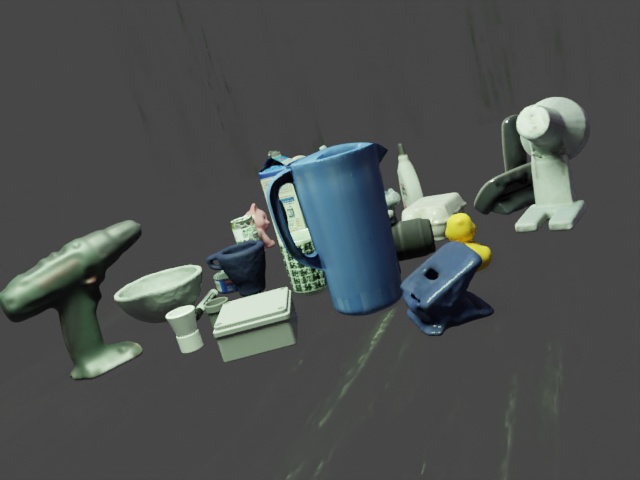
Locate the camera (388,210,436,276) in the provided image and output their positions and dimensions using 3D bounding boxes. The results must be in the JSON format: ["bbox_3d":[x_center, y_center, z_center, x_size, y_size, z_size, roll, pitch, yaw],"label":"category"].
[{"bbox_3d":[0.127,0.000,0.997,0.136,0.101,0.143,-12,13,14],"label":"camera"}]

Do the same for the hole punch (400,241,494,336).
[{"bbox_3d":[0.155,0.059,0.732,0.101,0.091,0.108,-17,13,-7],"label":"hole punch"}]

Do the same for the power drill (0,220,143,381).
[{"bbox_3d":[-0.358,0.099,0.894,0.230,0.208,0.075,-25,16,-37],"label":"power drill"}]

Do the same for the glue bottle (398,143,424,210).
[{"bbox_3d":[0.208,-0.144,1.355,0.037,0.173,0.078,-17,13,-9],"label":"glue bottle"}]

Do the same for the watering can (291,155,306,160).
[{"bbox_3d":[-0.026,-0.130,1.518,0.172,0.194,0.101,-7,15,31],"label":"watering can"}]

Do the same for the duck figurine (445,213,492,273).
[{"bbox_3d":[0.226,0.002,0.907,0.077,0.086,0.104,-13,13,10],"label":"duck figurine"}]

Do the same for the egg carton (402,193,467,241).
[{"bbox_3d":[0.228,-0.046,1.146,0.107,0.069,0.151,-7,15,32],"label":"egg carton"}]

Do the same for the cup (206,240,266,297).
[{"bbox_3d":[-0.151,0.060,1.076,0.117,0.095,0.092,-12,13,15],"label":"cup"}]

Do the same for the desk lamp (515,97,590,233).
[{"bbox_3d":[0.410,-0.143,1.021,0.117,0.214,0.204,-6,16,35],"label":"desk lamp"}]

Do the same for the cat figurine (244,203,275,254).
[{"bbox_3d":[-0.163,-0.029,1.420,0.067,0.118,0.128,-11,14,18],"label":"cat figurine"}]

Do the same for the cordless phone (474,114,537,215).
[{"bbox_3d":[0.375,-0.153,1.168,0.148,0.185,0.093,-22,15,-29],"label":"cordless phone"}]

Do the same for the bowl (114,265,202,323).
[{"bbox_3d":[-0.292,0.110,1.074,0.167,0.075,0.167,-14,13,4],"label":"bowl"}]

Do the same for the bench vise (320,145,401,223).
[{"bbox_3d":[0.082,-0.108,1.239,0.206,0.220,0.122,-9,15,27],"label":"bench vise"}]
